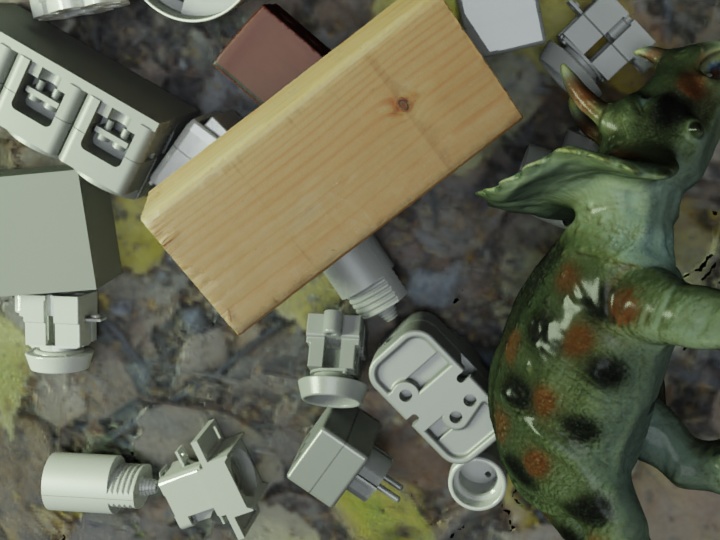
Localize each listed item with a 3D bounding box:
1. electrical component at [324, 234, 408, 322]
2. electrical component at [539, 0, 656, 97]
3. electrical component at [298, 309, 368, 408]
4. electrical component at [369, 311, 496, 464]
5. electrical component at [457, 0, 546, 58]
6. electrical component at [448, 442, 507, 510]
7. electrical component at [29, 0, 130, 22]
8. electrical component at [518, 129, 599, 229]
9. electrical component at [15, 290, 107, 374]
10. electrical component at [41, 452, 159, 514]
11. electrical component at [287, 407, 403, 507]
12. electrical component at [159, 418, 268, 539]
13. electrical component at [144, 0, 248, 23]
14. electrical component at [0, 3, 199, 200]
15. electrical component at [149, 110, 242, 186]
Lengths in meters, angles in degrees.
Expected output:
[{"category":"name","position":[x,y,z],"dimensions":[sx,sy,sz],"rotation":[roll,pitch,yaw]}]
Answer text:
[{"category":"electrical component","position":[0.000,0.000,0.735],"dimensions":[0.043,0.043,0.081],"rotation":[-32,97,15]},{"category":"electrical component","position":[0.147,-0.138,0.678],"dimensions":[0.055,0.048,0.066],"rotation":[-44,95,8]},{"category":"electrical component","position":[-0.017,0.064,0.741],"dimensions":[0.048,0.066,0.055],"rotation":[2,70,8]},{"category":"electrical component","position":[0.056,0.078,0.738],"dimensions":[0.054,0.059,0.095],"rotation":[-43,95,16]},{"category":"electrical component","position":[0.085,-0.174,0.667],"dimensions":[0.047,0.065,0.076],"rotation":[-11,102,11]},{"category":"electrical component","position":[0.084,0.141,0.757],"dimensions":[0.040,0.046,0.040],"rotation":[2,104,8]},{"category":"electrical component","position":[-0.188,-0.198,0.703],"dimensions":[0.078,0.058,0.057],"rotation":[1,104,45]},{"category":"electrical component","position":[0.146,-0.067,0.697],"dimensions":[0.077,0.043,0.079],"rotation":[19,106,3]},{"category":"electrical component","position":[-0.217,0.044,0.778],"dimensions":[0.066,0.048,0.055],"rotation":[2,97,8]},{"category":"electrical component","position":[-0.191,0.160,0.803],"dimensions":[0.081,0.043,0.043],"rotation":[2,104,8]},{"category":"electrical component","position":[-0.002,0.137,0.758],"dimensions":[0.077,0.065,0.047],"rotation":[35,106,-1]},{"category":"electrical component","position":[-0.109,0.157,0.792],"dimensions":[0.064,0.042,0.081],"rotation":[-22,99,17]},{"category":"electrical component","position":[-0.104,-0.209,0.687],"dimensions":[0.099,0.064,0.099],"rotation":[2,104,8]},{"category":"electrical component","position":[-0.197,-0.112,0.712],"dimensions":[0.150,0.089,0.061],"rotation":[30,106,0]},{"category":"electrical component","position":[-0.080,-0.059,0.723],"dimensions":[0.096,0.061,0.061],"rotation":[38,106,-2]}]
